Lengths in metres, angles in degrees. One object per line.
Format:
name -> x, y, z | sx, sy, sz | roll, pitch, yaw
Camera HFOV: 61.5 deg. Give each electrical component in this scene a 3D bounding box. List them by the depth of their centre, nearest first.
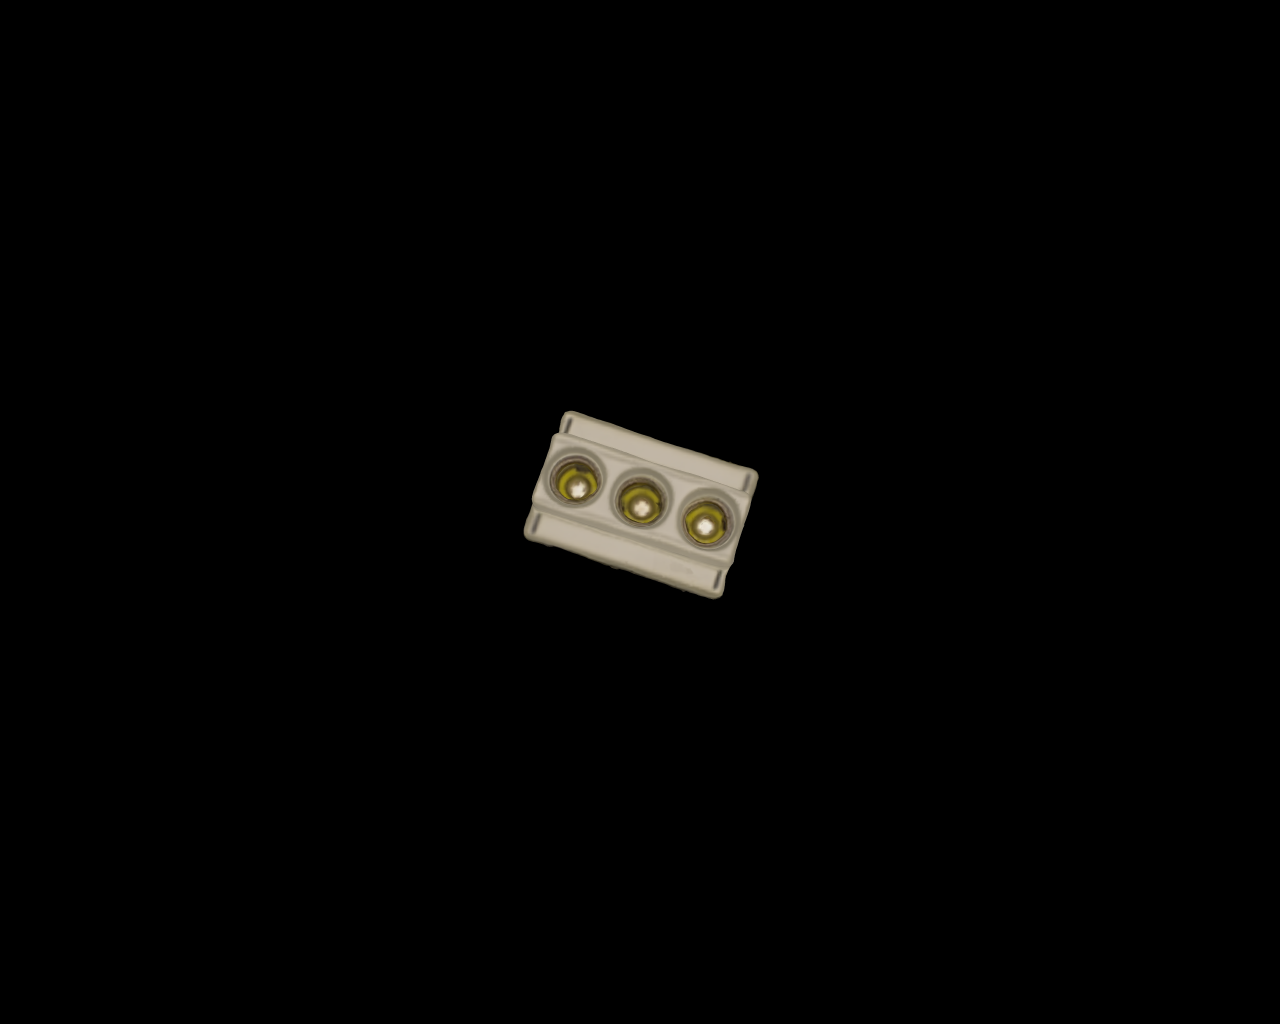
electrical component -> 0.001, -0.003, 0.650 | 0.121, 0.079, 0.063 | 18, -11, 4
